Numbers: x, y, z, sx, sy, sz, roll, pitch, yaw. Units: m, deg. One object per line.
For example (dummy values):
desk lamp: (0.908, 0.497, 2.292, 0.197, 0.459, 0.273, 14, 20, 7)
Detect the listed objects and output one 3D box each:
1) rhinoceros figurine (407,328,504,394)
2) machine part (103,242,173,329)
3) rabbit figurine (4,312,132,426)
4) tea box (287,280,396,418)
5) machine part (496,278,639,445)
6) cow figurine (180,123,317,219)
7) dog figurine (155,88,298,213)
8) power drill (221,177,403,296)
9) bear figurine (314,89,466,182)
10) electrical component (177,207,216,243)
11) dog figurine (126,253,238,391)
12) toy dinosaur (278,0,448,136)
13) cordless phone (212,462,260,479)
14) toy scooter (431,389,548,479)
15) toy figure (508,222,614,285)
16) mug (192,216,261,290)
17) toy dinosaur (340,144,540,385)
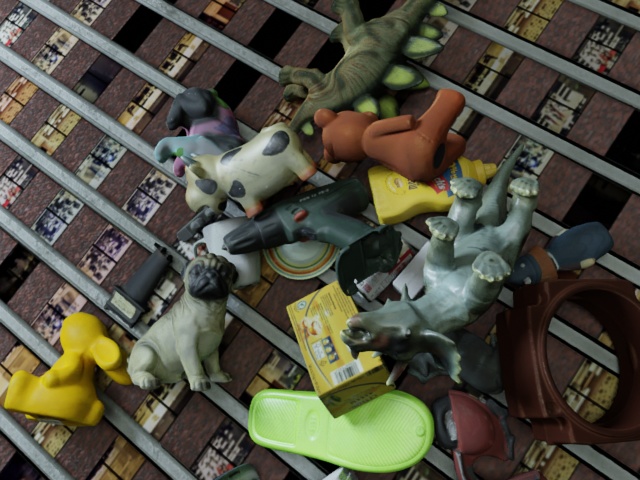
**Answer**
rhinoceros figurine: (0.174, 0.154, 0.762, 0.190, 0.073, 0.112, 19, 85, 14)
machine part: (-0.292, 0.071, 0.883, 0.084, 0.039, 0.139, 29, 83, 25)
rabbit figurine: (-0.374, 0.191, 0.828, 0.162, 0.121, 0.173, -1, 56, 7)
tea box: (0.025, 0.146, 0.750, 0.098, 0.068, 0.170, -26, 40, 3)
machine part: (0.339, 0.152, 0.685, 0.201, 0.087, 0.201, 1, 72, -13)
cow figurine: (-0.114, -0.100, 0.783, 0.195, 0.085, 0.127, -31, 100, 12)
dog figurine: (-0.140, -0.146, 0.882, 0.219, 0.108, 0.191, 14, 75, 9)
power drill: (-0.002, -0.002, 0.762, 0.232, 0.085, 0.208, -28, 32, -22)
bear figurine: (0.099, -0.155, 0.791, 0.196, 0.120, 0.132, 22, 59, 34)
electrical component: (-0.201, -0.026, 0.879, 0.021, 0.094, 0.063, 49, 53, -11)
dog figurine: (-0.209, 0.116, 0.795, 0.172, 0.121, 0.190, -1, 84, 4)
toy dinosaur: (0.091, -0.304, 0.887, 0.199, 0.105, 0.471, 40, 94, 10)
cordless phone: (-0.080, 0.389, 0.698, 0.184, 0.146, 0.088, 35, 92, 19)
toy scooter: (0.225, 0.287, 0.710, 0.135, 0.075, 0.184, -10, 77, 8)
toy figure: (0.338, 0.027, 0.770, 0.154, 0.064, 0.057, -27, 109, 7)
mug: (-0.144, 0.027, 0.846, 0.110, 0.081, 0.107, -18, 82, 0)
toy dinosaur: (0.193, 0.033, 0.695, 0.131, 0.192, 0.405, 29, 44, 24)
